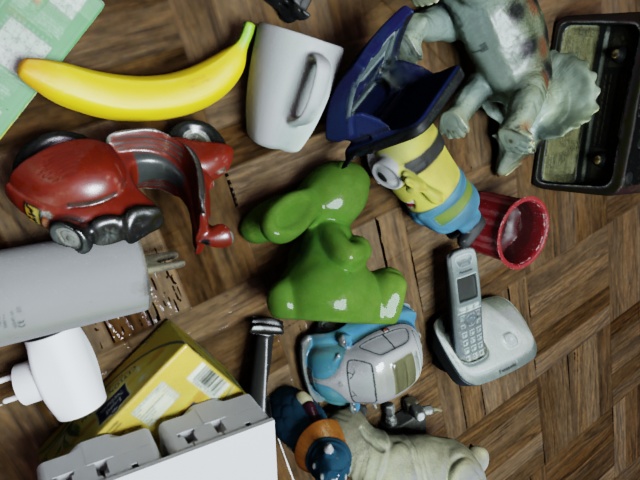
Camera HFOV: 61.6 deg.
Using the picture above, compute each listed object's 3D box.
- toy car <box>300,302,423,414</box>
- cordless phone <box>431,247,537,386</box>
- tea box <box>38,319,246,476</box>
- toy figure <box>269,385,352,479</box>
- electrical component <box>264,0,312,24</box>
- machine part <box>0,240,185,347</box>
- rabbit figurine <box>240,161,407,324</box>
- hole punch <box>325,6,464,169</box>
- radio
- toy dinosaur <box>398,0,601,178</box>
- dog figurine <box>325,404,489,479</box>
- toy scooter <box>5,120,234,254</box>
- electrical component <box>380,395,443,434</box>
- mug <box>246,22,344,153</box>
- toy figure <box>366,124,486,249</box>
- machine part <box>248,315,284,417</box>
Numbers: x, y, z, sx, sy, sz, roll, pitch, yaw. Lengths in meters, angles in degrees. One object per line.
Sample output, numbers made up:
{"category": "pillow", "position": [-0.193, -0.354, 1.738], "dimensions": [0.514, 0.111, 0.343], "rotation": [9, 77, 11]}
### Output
{"category": "toy car", "position": [0.064, 0.140, 0.628], "dimensions": [0.162, 0.103, 0.109], "rotation": [-17, 113, -24]}
{"category": "cordless phone", "position": [0.215, 0.088, 0.719], "dimensions": [0.146, 0.089, 0.184], "rotation": [-15, 107, -27]}
{"category": "tea box", "position": [-0.167, 0.175, 0.516], "dimensions": [0.169, 0.068, 0.098], "rotation": [-45, 121, -12]}
{"category": "toy figure", "position": [-0.009, 0.207, 0.570], "dimensions": [0.058, 0.155, 0.064], "rotation": [-23, 114, -21]}
{"category": "electrical component", "position": [-0.022, -0.270, 0.490], "dimensions": [0.074, 0.048, 0.119], "rotation": [23, 91, -35]}
{"category": "machine part", "position": [-0.230, 0.041, 0.433], "dimensions": [0.243, 0.079, 0.079], "rotation": [-12, 110, -29]}
{"category": "rabbit figurine", "position": [-0.001, -0.002, 0.561], "dimensions": [0.159, 0.121, 0.170], "rotation": [8, 81, -26]}
{"category": "hole punch", "position": [0.058, -0.149, 0.526], "dimensions": [0.092, 0.116, 0.142], "rotation": [44, 59, -20]}
{"category": "radio", "position": [0.370, -0.173, 0.707], "dimensions": [0.073, 0.131, 0.229], "rotation": [-8, 108, -31]}
{"category": "toy dinosaur", "position": [0.186, -0.233, 0.593], "dimensions": [0.192, 0.131, 0.404], "rotation": [-48, 119, -27]}
{"category": "dog figurine", "position": [0.103, 0.258, 0.664], "dimensions": [0.172, 0.121, 0.190], "rotation": [-35, 94, -28]}
{"category": "toy scooter", "position": [-0.142, -0.034, 0.431], "dimensions": [0.184, 0.135, 0.075], "rotation": [-17, 147, -29]}
{"category": "electrical component", "position": [0.125, 0.260, 0.732], "dimensions": [0.078, 0.045, 0.102], "rotation": [-12, 110, -30]}
{"category": "mug", "position": [-0.024, -0.134, 0.498], "dimensions": [0.081, 0.110, 0.107], "rotation": [3, 115, -34]}
{"category": "toy figure", "position": [0.127, -0.068, 0.621], "dimensions": [0.180, 0.082, 0.089], "rotation": [37, 72, -29]}
{"category": "machine part", "position": [-0.064, 0.152, 0.576], "dimensions": [0.039, 0.084, 0.138], "rotation": [7, 88, 1]}
